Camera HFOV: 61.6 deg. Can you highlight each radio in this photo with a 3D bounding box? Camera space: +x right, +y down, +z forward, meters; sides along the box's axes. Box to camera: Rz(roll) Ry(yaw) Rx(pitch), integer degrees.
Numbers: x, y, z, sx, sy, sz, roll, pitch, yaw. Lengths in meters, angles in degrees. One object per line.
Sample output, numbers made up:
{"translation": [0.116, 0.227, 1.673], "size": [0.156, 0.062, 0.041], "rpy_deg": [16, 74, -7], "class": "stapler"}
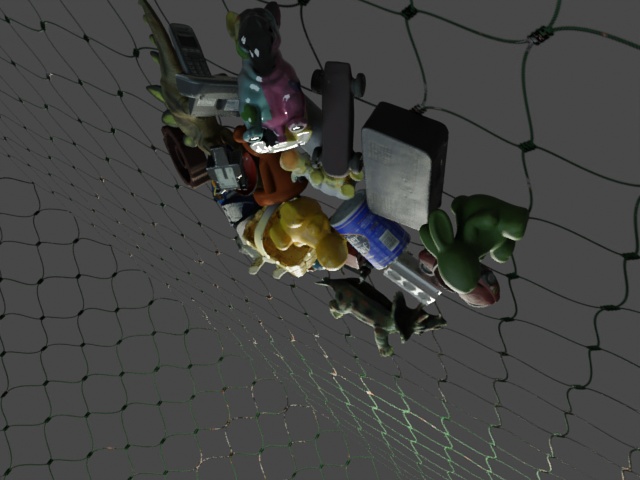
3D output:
{"translation": [0.148, -0.120, 0.940], "size": [0.131, 0.073, 0.229], "rpy_deg": [24, 154, 23], "class": "radio"}

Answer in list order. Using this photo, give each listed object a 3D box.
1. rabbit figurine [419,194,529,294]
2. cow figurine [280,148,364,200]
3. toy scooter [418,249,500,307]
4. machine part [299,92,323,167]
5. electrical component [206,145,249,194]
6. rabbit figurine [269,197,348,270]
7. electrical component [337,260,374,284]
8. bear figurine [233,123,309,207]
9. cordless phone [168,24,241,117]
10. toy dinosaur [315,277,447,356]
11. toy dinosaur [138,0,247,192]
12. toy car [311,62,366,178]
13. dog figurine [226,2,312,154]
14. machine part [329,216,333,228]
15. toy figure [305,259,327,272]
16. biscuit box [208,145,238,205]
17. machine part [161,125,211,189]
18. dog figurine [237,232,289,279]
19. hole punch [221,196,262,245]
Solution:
{"translation": [0.250, 0.003, 0.905], "size": [0.159, 0.170, 0.121], "rpy_deg": [32, 154, 7], "class": "rabbit figurine"}
{"translation": [-0.001, -0.134, 1.081], "size": [0.167, 0.068, 0.098], "rpy_deg": [23, 173, -3], "class": "cow figurine"}
{"translation": [0.281, 0.056, 1.075], "size": [0.184, 0.075, 0.135], "rpy_deg": [31, 154, 22], "class": "toy scooter"}
{"translation": [-0.028, -0.217, 0.989], "size": [0.243, 0.079, 0.079], "rpy_deg": [43, 154, -10], "class": "machine part"}
{"translation": [-0.196, -0.153, 1.106], "size": [0.075, 0.048, 0.119], "rpy_deg": [-10, 133, 7], "class": "electrical component"}
{"translation": [-0.002, -0.004, 1.165], "size": [0.173, 0.162, 0.121], "rpy_deg": [46, 125, 23], "class": "rabbit figurine"}
{"translation": [0.085, 0.067, 1.370], "size": [0.102, 0.045, 0.078], "rpy_deg": [28, 155, 17], "class": "electrical component"}
{"translation": [-0.112, -0.173, 1.125], "size": [0.132, 0.120, 0.195], "rpy_deg": [4, 138, 54], "class": "bear figurine"}
{"translation": [-0.208, -0.329, 1.018], "size": [0.088, 0.146, 0.184], "rpy_deg": [-45, 60, 49], "class": "cordless phone"}
{"translation": [0.124, 0.167, 1.423], "size": [0.405, 0.131, 0.192], "rpy_deg": [28, 141, 27], "class": "toy dinosaur"}
{"translation": [-0.278, -0.299, 1.129], "size": [0.199, 0.105, 0.470], "rpy_deg": [21, 139, 35], "class": "toy dinosaur"}
{"translation": [0.032, -0.201, 0.911], "size": [0.089, 0.053, 0.201], "rpy_deg": [10, 123, 18], "class": "toy car"}
{"translation": [-0.086, -0.265, 0.872], "size": [0.191, 0.109, 0.219], "rpy_deg": [27, -128, -87], "class": "dog figurine"}
{"translation": [0.040, -0.003, 1.287], "size": [0.039, 0.084, 0.138], "rpy_deg": [56, 157, 38], "class": "machine part"}
{"translation": [-0.011, 0.057, 1.457], "size": [0.064, 0.058, 0.154], "rpy_deg": [23, 160, -28], "class": "toy figure"}
{"translation": [-0.238, -0.158, 1.362], "size": [0.063, 0.059, 0.202], "rpy_deg": [45, 156, 15], "class": "biscuit box"}
{"translation": [-0.332, -0.214, 1.340], "size": [0.179, 0.056, 0.179], "rpy_deg": [50, 158, 29], "class": "machine part"}
{"translation": [-0.148, 0.016, 1.555], "size": [0.172, 0.121, 0.191], "rpy_deg": [12, -163, -19], "class": "dog figurine"}
{"translation": [-0.189, -0.068, 1.414], "size": [0.092, 0.116, 0.142], "rpy_deg": [45, 164, 29], "class": "hole punch"}
